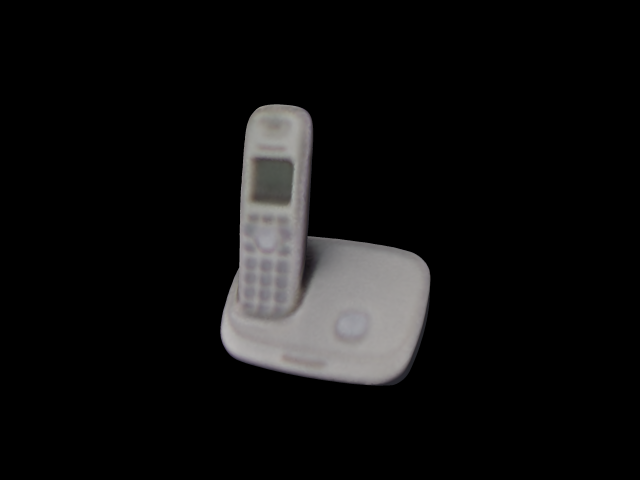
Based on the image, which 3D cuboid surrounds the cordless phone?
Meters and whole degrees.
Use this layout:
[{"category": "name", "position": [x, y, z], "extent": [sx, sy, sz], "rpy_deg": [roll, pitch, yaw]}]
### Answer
[{"category": "cordless phone", "position": [0.004, 0.001, 0.400], "extent": [0.147, 0.185, 0.094], "rpy_deg": [6, 17, 19]}]
